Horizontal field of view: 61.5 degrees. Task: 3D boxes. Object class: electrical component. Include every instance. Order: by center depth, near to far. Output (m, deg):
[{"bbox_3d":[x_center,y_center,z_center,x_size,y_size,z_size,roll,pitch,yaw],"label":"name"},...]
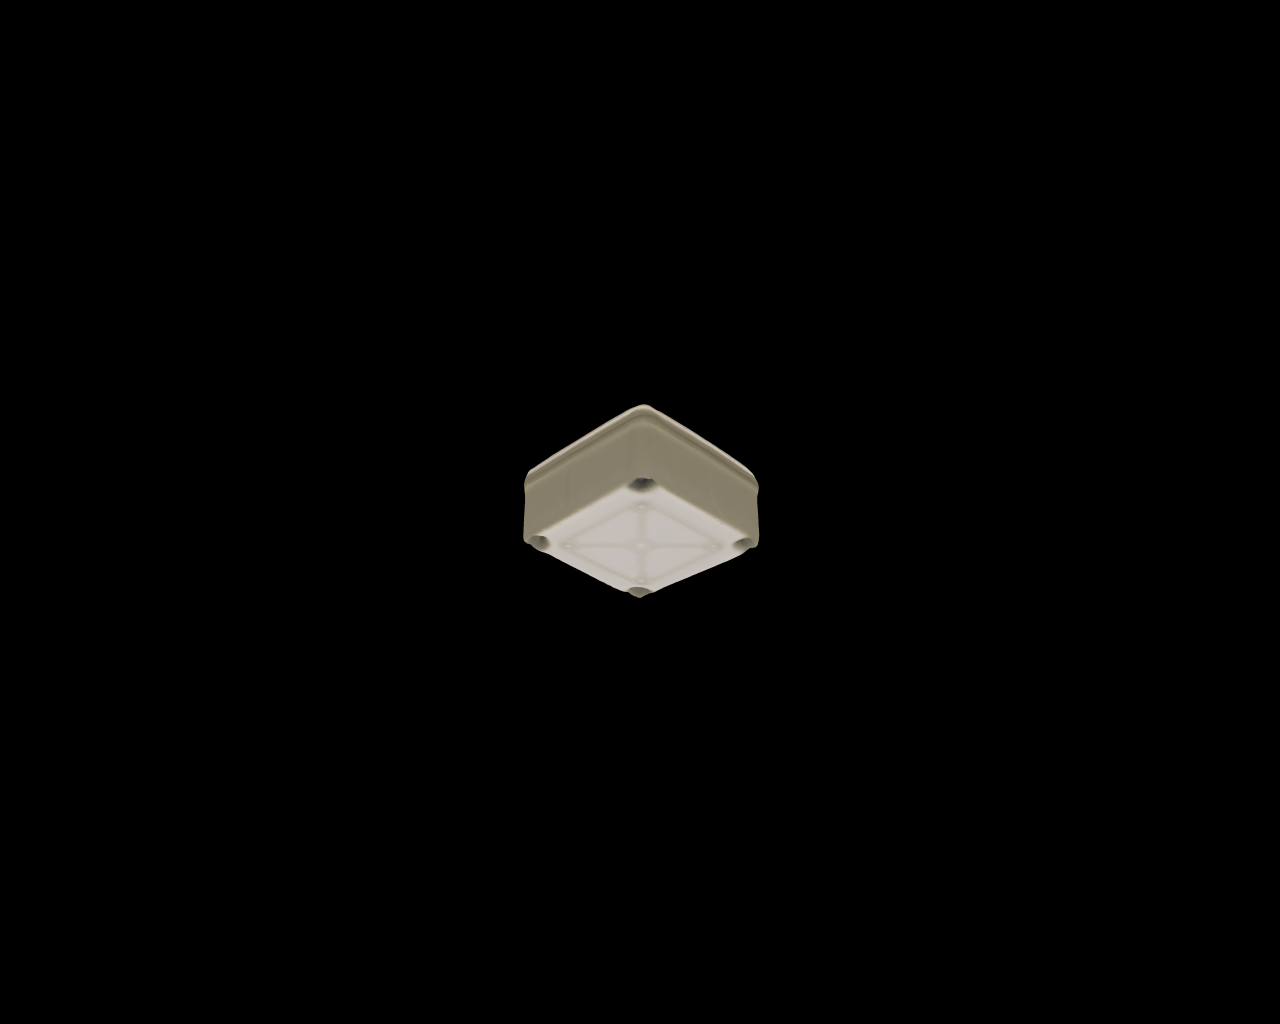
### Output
[{"bbox_3d":[0.001,-0.003,0.650,0.108,0.056,0.108,-27,-42,36],"label":"electrical component"}]
